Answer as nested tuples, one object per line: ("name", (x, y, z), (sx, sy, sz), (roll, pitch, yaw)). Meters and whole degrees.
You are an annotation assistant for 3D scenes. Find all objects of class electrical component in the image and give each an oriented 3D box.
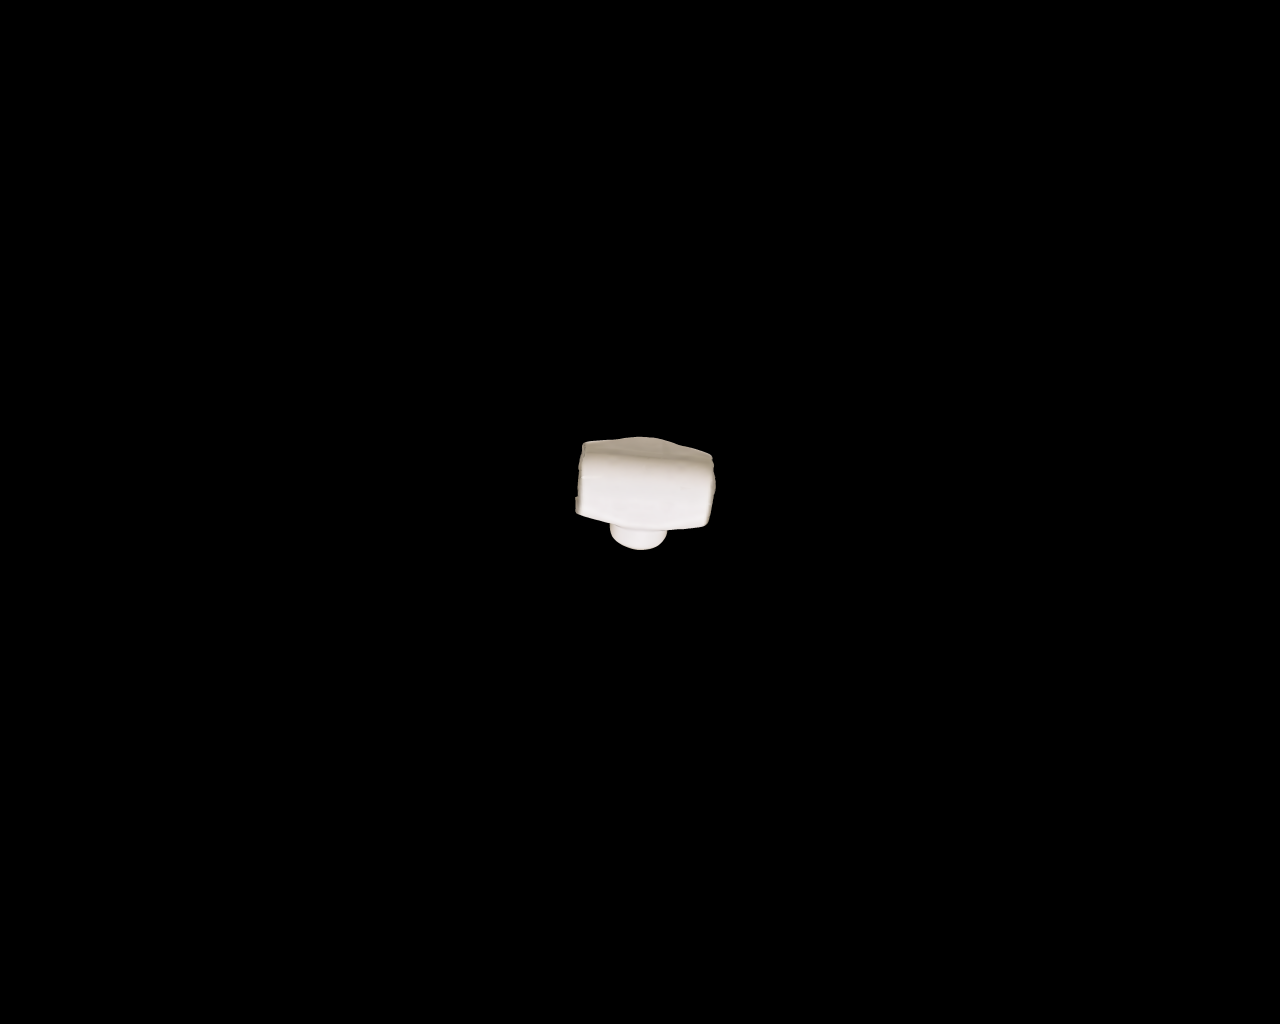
("electrical component", (0.001, -0.003, 0.650), (0.077, 0.079, 0.044), (5, 37, -4))
